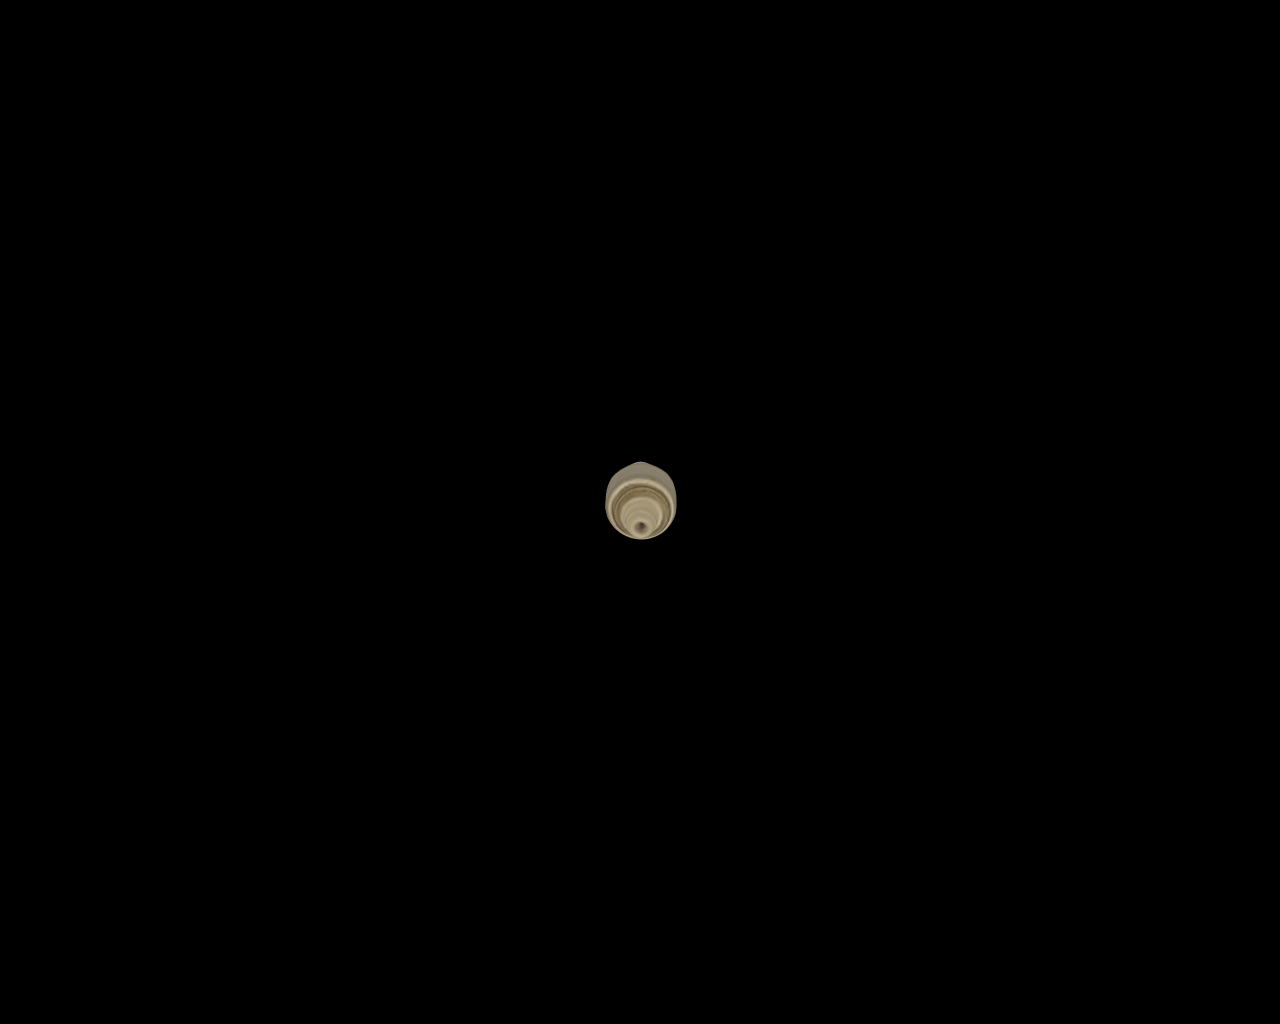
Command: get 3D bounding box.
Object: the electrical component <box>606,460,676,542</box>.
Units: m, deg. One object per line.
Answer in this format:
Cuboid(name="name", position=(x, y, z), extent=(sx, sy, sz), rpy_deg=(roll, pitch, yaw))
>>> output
Cuboid(name="electrical component", position=(0.001, -0.003, 0.650), extent=(0.043, 0.043, 0.062), rpy_deg=(0, 23, 0))
